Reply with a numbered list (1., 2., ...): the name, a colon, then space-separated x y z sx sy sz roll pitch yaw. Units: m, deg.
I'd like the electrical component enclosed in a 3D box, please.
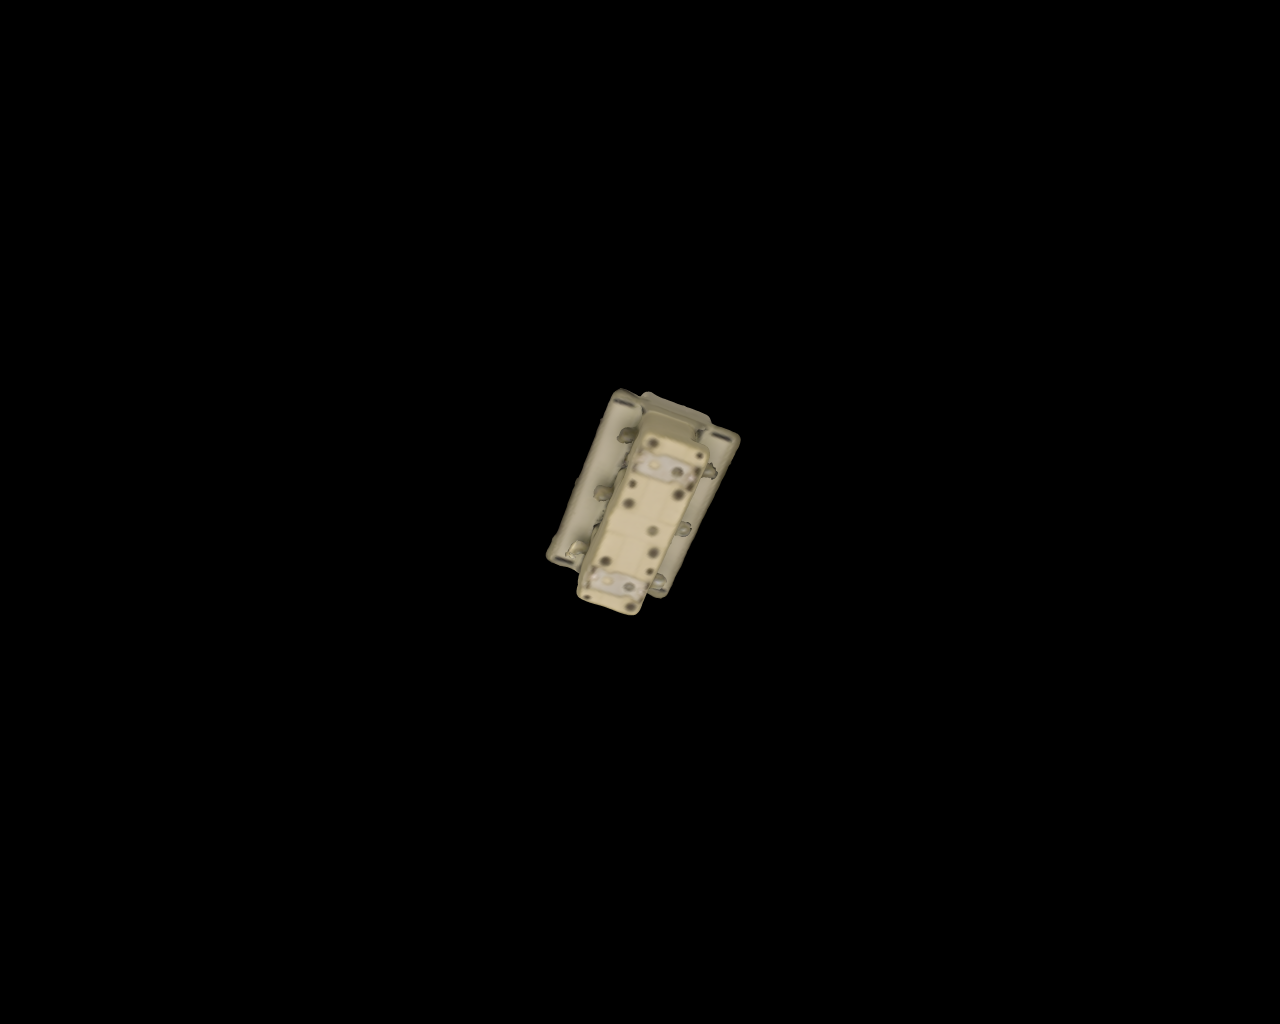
1. electrical component: 0.001 -0.003 0.650 0.079 0.121 0.063 20 24 -9
